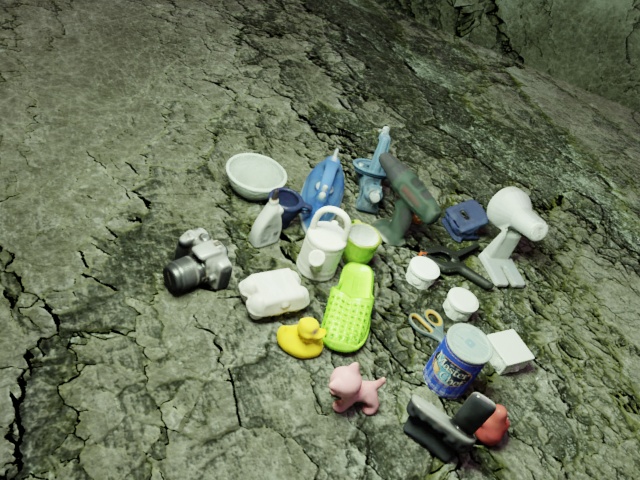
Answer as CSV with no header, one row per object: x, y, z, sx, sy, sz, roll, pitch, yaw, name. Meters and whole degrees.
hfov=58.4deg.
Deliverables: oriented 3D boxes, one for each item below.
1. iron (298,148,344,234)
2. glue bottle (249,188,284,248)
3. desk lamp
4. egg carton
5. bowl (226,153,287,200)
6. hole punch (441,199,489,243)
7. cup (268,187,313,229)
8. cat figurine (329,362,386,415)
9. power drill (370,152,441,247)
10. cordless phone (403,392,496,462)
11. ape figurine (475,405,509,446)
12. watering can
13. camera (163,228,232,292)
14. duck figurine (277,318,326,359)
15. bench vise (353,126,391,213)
0.011,-0.135,1.556,0.118,0.141,0.258,18,41,-3,iron
-0.121,-0.057,1.392,0.078,0.173,0.037,-18,53,-36,glue bottle
0.531,-0.011,1.578,0.118,0.213,0.203,2,44,-20,desk lamp
-0.102,0.122,1.284,0.151,0.069,0.107,-9,49,-30,egg carton
-0.178,-0.160,1.557,0.167,0.075,0.167,12,41,-10,bowl
0.425,-0.059,1.681,0.101,0.091,0.108,-4,46,-25,hole punch
-0.084,-0.072,1.484,0.118,0.095,0.091,15,41,-6,cup
0.069,0.288,1.135,0.128,0.118,0.067,6,43,-16,cat figurine
0.213,-0.095,1.544,0.076,0.208,0.229,-25,58,-40,power drill
0.253,0.330,1.113,0.147,0.185,0.094,31,42,12,cordless phone
0.358,0.374,1.180,0.078,0.092,0.076,23,41,3,ape figurine
0.015,0.006,1.363,0.101,0.194,0.172,8,42,-13,watering can
-0.282,0.046,1.269,0.137,0.101,0.143,-23,57,-39,camera
-0.036,0.198,1.216,0.104,0.086,0.077,17,41,-4,duck figurine
0.169,-0.197,1.628,0.122,0.220,0.207,-1,45,-23,bench vise
